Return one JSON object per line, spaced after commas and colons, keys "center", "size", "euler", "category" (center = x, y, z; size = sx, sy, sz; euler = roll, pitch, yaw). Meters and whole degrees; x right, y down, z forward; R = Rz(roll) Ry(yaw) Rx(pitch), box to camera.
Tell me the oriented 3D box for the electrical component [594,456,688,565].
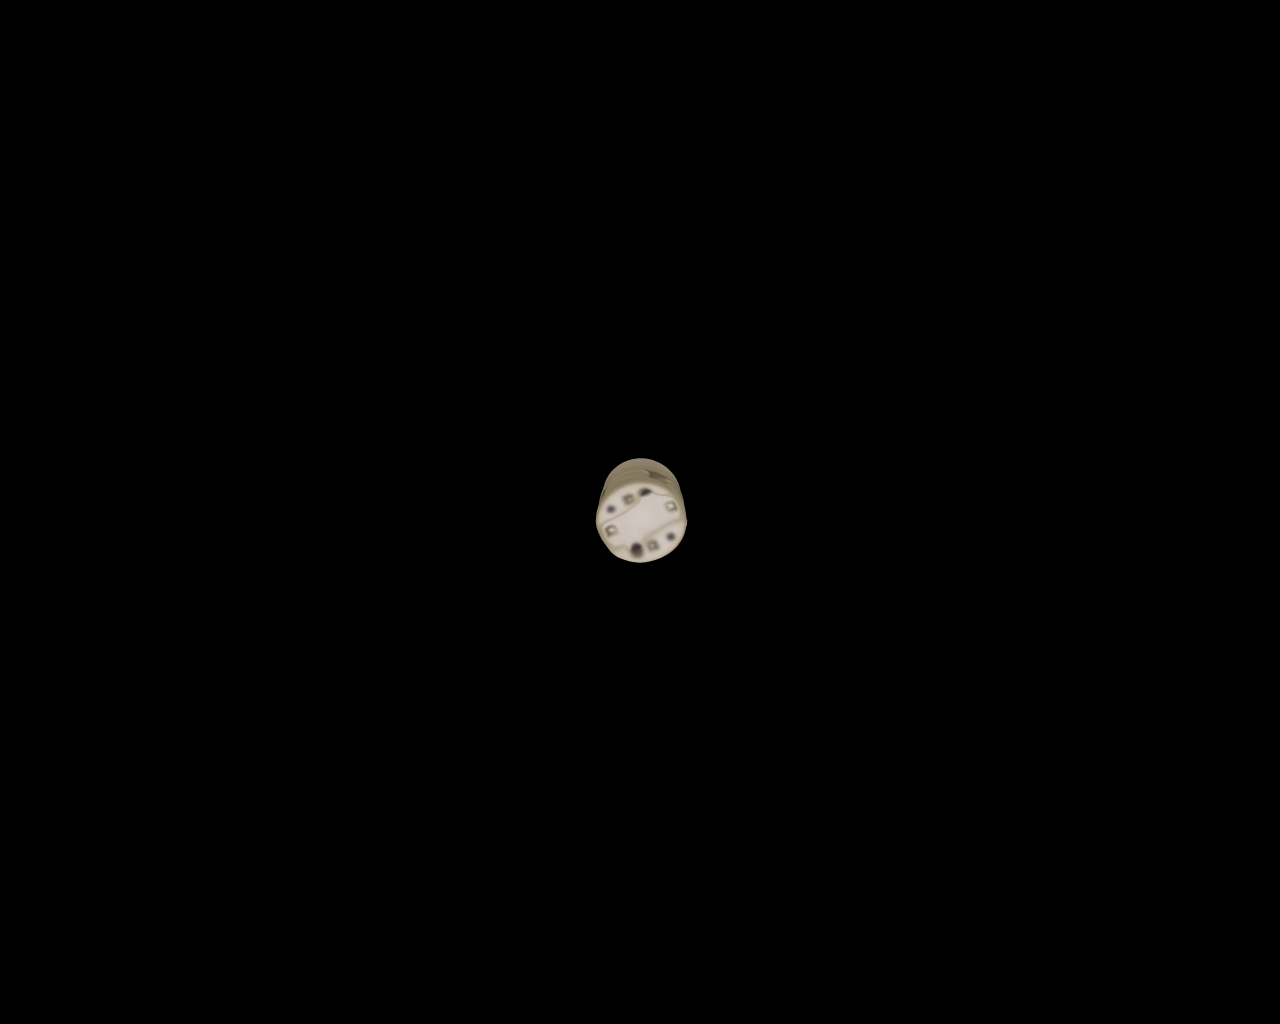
{"center": [0.001, -0.003, 0.650], "size": [0.055, 0.055, 0.047], "euler": [0, 24, 0], "category": "electrical component"}
